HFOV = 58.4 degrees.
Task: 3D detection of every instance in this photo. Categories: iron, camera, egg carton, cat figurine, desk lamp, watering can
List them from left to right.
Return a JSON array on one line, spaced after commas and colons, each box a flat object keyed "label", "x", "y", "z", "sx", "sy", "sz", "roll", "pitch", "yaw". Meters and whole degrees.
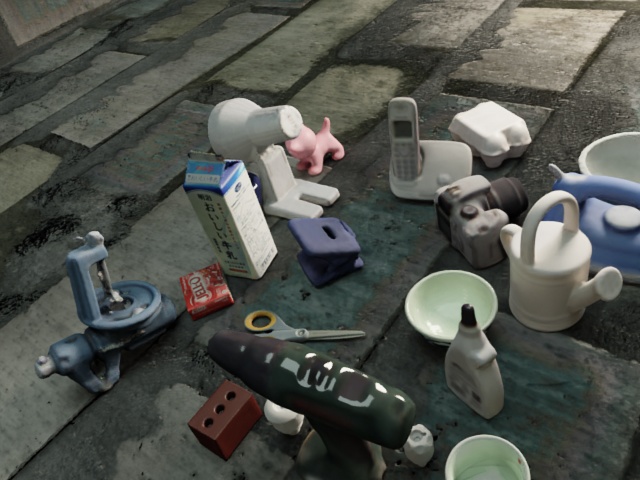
[{"label": "desk lamp", "x": -0.087, "y": -0.157, "z": 1.058, "sx": 0.202, "sy": 0.214, "sz": 0.118, "roll": 15, "pitch": 49, "yaw": 32}, {"label": "cat figurine", "x": -0.020, "y": -0.198, "z": 1.157, "sx": 0.128, "sy": 0.118, "sz": 0.067, "roll": -40, "pitch": 45, "yaw": -25}, {"label": "camera", "x": 0.265, "y": -0.049, "z": 0.907, "sx": 0.137, "sy": 0.101, "sz": 0.143, "roll": -22, "pitch": 40, "yaw": -6}, {"label": "egg carton", "x": 0.321, "y": -0.202, "z": 1.087, "sx": 0.107, "sy": 0.069, "sz": 0.150, "roll": -26, "pitch": 41, "yaw": -11}, {"label": "watering can", "x": 0.303, "y": 0.023, "z": 0.740, "sx": 0.172, "sy": 0.194, "sz": 0.101, "roll": 19, "pitch": 51, "yaw": 34}, {"label": "iron", "x": 0.430, "y": -0.027, "z": 0.796, "sx": 0.257, "sy": 0.142, "sz": 0.119, "roll": 18, "pitch": 51, "yaw": 33}]

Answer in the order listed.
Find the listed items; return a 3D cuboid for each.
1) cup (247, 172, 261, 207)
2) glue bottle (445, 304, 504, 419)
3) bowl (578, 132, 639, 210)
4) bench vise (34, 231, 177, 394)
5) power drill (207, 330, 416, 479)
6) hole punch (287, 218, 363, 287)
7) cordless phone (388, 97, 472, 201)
[{"label": "cup", "x": -0.141, "y": -0.059, "z": 1.057, "sx": 0.091, "sy": 0.095, "sz": 0.117, "roll": -20, "pitch": 40, "yaw": -5}, {"label": "glue bottle", "x": 0.178, "y": 0.135, "z": 0.670, "sx": 0.037, "sy": 0.173, "sz": 0.077, "roll": -32, "pitch": 43, "yaw": -18}, {"label": "bowl", "x": 0.495, "y": -0.096, "z": 0.904, "sx": 0.167, "sy": 0.075, "sz": 0.167, "roll": -9, "pitch": 41, "yaw": 8}, {"label": "bench vise", "x": -0.320, "y": 0.108, "z": 0.829, "sx": 0.121, "sy": 0.220, "sz": 0.208, "roll": 8, "pitch": 46, "yaw": 26}, {"label": "power drill", "x": -0.003, "y": 0.194, "z": 0.636, "sx": 0.228, "sy": 0.209, "sz": 0.076, "roll": 8, "pitch": 46, "yaw": 26}, {"label": "hole punch", "x": 0.009, "y": 0.003, "z": 0.940, "sx": 0.101, "sy": 0.091, "sz": 0.108, "roll": -25, "pitch": 41, "yaw": -10}, {"label": "cordless phone", "x": 0.187, "y": -0.160, "z": 0.993, "sx": 0.147, "sy": 0.185, "sz": 0.094, "roll": 2, "pitch": 44, "yaw": 21}]
